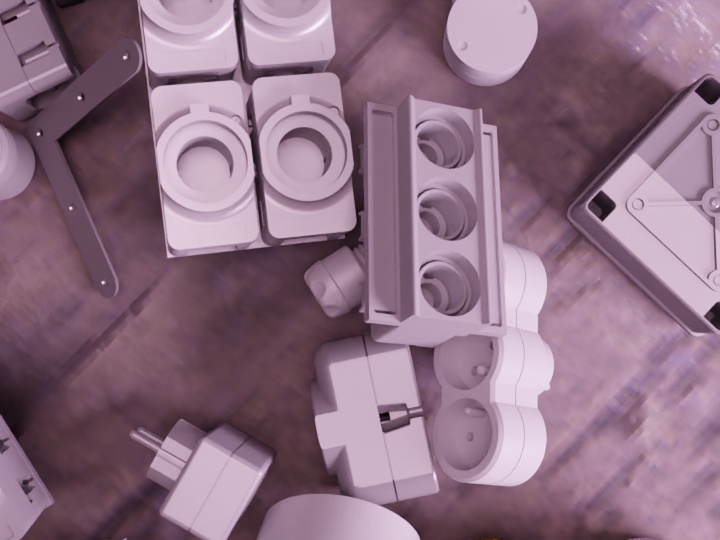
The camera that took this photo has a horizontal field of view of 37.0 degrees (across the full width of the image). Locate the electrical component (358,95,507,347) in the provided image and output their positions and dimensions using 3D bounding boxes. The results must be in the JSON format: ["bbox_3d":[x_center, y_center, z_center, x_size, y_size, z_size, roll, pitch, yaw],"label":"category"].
[{"bbox_3d":[0.035,-0.023,0.584,0.079,0.063,0.121,7,70,-21],"label":"electrical component"}]

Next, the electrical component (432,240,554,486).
[{"bbox_3d":[0.085,0.053,0.615,0.074,0.052,0.138,14,73,-41],"label":"electrical component"}]

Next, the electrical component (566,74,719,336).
[{"bbox_3d":[0.196,-0.036,0.618,0.109,0.056,0.108,44,89,2],"label":"electrical component"}]

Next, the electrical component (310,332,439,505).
[{"bbox_3d":[0.006,0.084,0.615,0.059,0.053,0.095,-12,87,0],"label":"electrical component"}]

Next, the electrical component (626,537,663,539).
[{"bbox_3d":[0.167,0.199,0.603,0.099,0.064,0.099,0,88,1],"label":"electrical component"}]

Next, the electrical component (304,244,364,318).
[{"bbox_3d":[0.000,0.000,0.629,0.061,0.035,0.035,-32,87,-3],"label":"electrical component"}]

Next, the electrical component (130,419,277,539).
[{"bbox_3d":[-0.093,0.108,0.600,0.076,0.083,0.047,29,88,2],"label":"electrical component"}]

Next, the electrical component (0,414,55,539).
[{"bbox_3d":[-0.261,0.079,0.563,0.105,0.060,0.186,-30,96,1],"label":"electrical component"}]

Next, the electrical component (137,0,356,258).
[{"bbox_3d":[-0.067,-0.107,0.612,0.105,0.060,0.186,-7,87,-11],"label":"electrical component"}]

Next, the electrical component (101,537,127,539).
[{"bbox_3d":[-0.162,0.181,0.608,0.081,0.064,0.042,-18,87,0],"label":"electrical component"}]

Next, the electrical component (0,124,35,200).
[{"bbox_3d":[-0.219,-0.065,0.624,0.045,0.055,0.045,0,87,1],"label":"electrical component"}]

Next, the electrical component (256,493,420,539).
[{"bbox_3d":[-0.013,0.169,0.588,0.099,0.099,0.064,11,49,1],"label":"electrical component"}]

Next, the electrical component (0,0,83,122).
[{"bbox_3d":[-0.207,-0.138,0.630,0.056,0.050,0.089,-25,87,-1],"label":"electrical component"}]

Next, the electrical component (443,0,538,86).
[{"bbox_3d":[0.074,-0.181,0.617,0.052,0.073,0.138,-2,87,1],"label":"electrical component"}]
